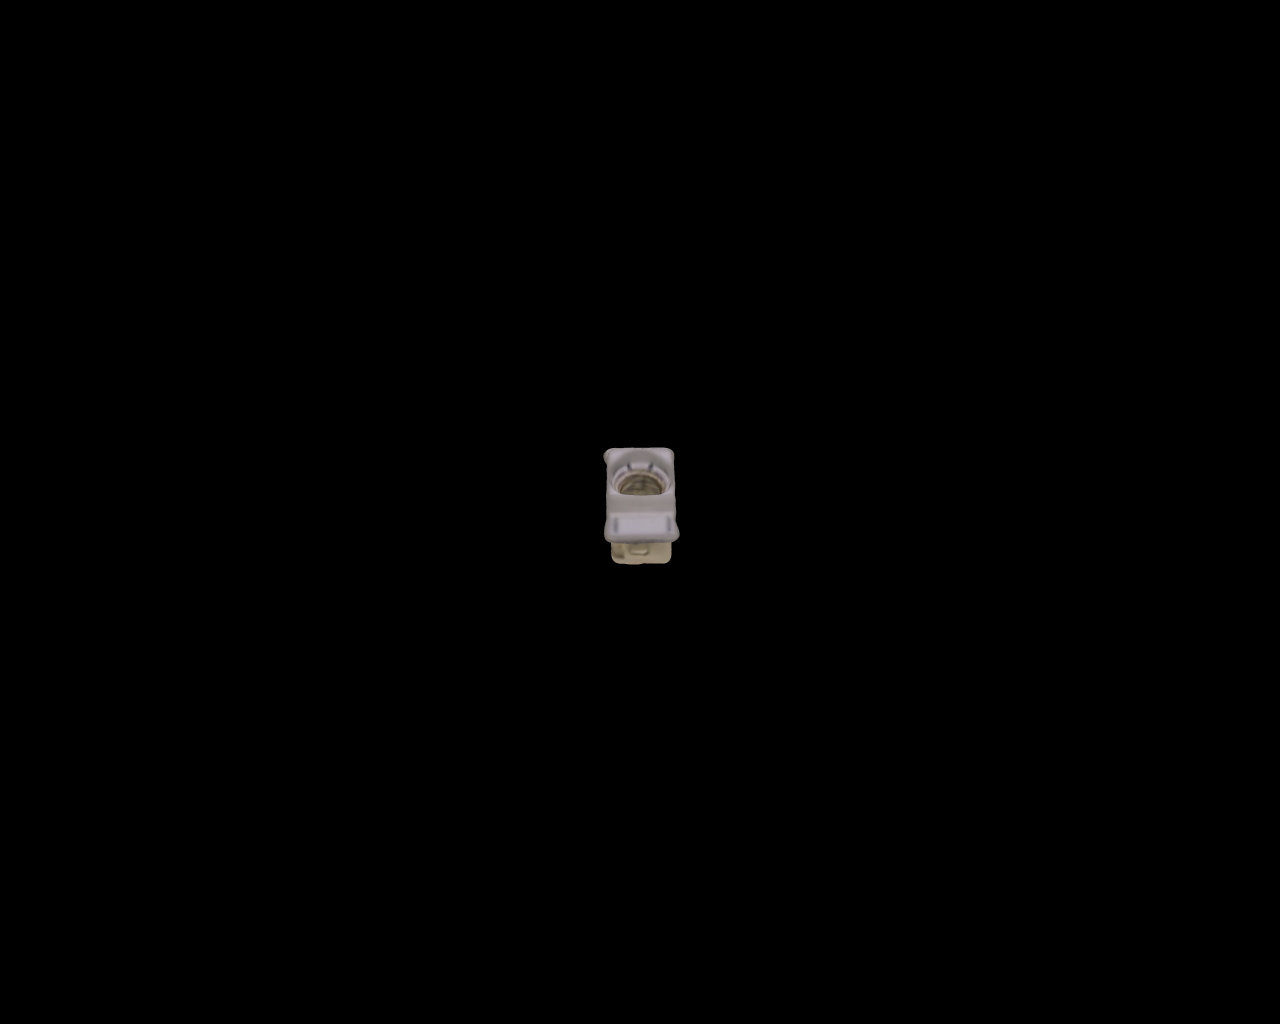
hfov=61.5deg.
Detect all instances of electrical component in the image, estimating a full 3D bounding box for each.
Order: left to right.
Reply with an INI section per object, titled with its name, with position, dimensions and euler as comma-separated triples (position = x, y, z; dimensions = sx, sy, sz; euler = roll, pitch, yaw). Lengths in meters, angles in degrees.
[electrical component]
position = 0.001, -0.003, 0.650
dimensions = 0.042, 0.063, 0.081
euler = 0, 44, 0
